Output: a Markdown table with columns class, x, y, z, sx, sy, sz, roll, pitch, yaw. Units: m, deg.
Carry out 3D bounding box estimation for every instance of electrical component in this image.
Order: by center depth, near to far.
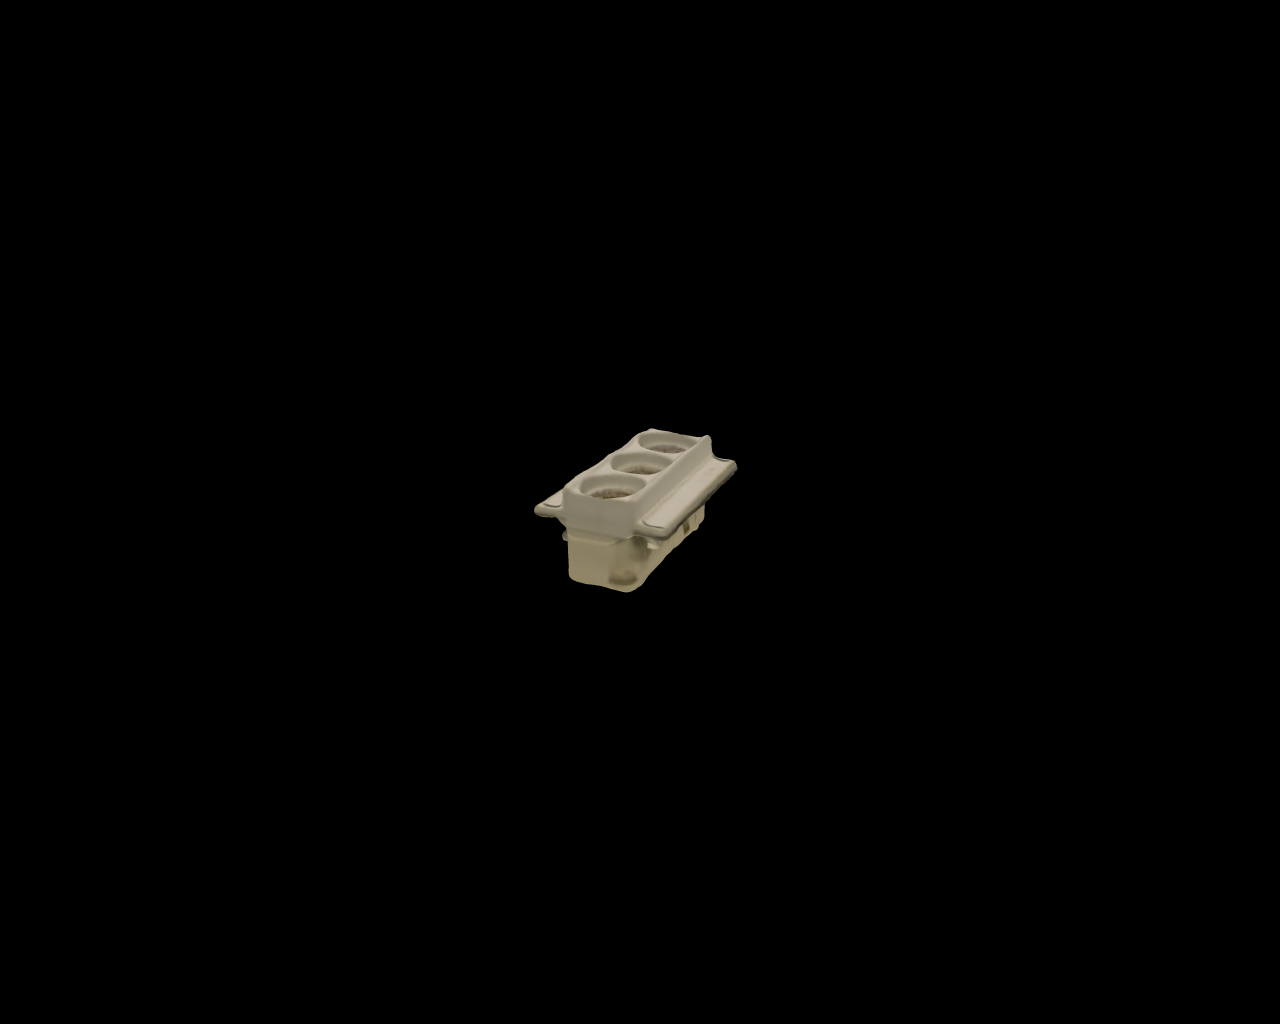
| class | x | y | z | sx | sy | sz | roll | pitch | yaw |
| --- | --- | --- | --- | --- | --- | --- | --- | --- | --- |
| electrical component | 0.001 | -0.003 | 0.650 | 0.079 | 0.063 | 0.121 | 10 | 24 | 22 |
